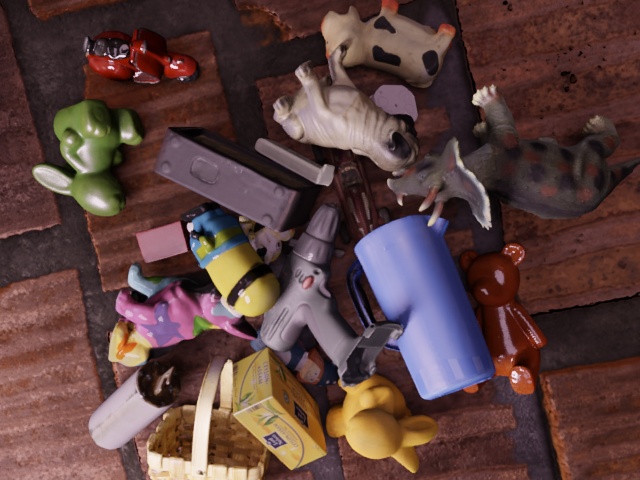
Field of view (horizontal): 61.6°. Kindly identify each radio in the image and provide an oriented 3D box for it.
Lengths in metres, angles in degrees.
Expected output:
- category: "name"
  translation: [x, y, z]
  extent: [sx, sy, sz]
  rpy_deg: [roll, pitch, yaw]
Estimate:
- category: "radio"
  translation: [-0.123, -0.095, 0.808]
  extent: [0.230, 0.131, 0.073]
  rpy_deg: [25, 105, 9]

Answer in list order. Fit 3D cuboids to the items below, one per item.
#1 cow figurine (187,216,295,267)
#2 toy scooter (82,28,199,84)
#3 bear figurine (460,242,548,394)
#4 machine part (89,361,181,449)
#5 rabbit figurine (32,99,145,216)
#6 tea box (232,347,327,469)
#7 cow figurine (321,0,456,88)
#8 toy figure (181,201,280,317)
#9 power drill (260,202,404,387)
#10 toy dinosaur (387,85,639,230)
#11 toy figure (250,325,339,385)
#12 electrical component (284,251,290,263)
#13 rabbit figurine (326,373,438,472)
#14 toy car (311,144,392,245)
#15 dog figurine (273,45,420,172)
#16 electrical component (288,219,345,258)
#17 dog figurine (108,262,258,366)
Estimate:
- category: "cow figurine"
  translation: [-0.120, 0.011, 0.847]
  extent: [0.168, 0.068, 0.098]
  rpy_deg: [2, 103, 15]
- category: "toy scooter"
  translation: [-0.287, -0.283, 0.823]
  extent: [0.184, 0.135, 0.075]
  rpy_deg: [8, 95, 6]
- category: "bear figurine"
  translation: [0.261, 0.111, 0.797]
  extent: [0.120, 0.132, 0.195]
  rpy_deg: [-8, 100, 39]
- category: "machine part"
  translation: [-0.293, 0.260, 0.845]
  extent: [0.079, 0.079, 0.243]
  rpy_deg: [48, 121, 1]
- category: "rabbit figurine"
  translation: [-0.366, -0.119, 0.844]
  extent: [0.159, 0.121, 0.170]
  rpy_deg: [-8, 89, 12]
- category: "tea box"
  translation: [-0.060, 0.254, 0.808]
  extent: [0.068, 0.098, 0.169]
  rpy_deg: [-27, 126, 8]
- category: "cow figurine"
  translation: [0.093, -0.293, 0.818]
  extent: [0.195, 0.085, 0.127]
  rpy_deg: [25, 88, 3]
- category: "toy figure"
  translation: [-0.127, 0.027, 0.766]
  extent: [0.082, 0.089, 0.180]
  rpy_deg: [-26, 84, -32]
- category: "power drill"
  translation: [0.016, 0.085, 0.755]
  extent: [0.208, 0.086, 0.232]
  rpy_deg: [38, 103, 32]
- category: "toy dinosaur"
  translation: [0.307, -0.089, 0.743]
  extent: [0.405, 0.131, 0.192]
  rpy_deg: [7, 66, -6]
- category: "toy figure"
  translation: [-0.037, 0.191, 0.863]
  extent: [0.154, 0.058, 0.064]
  rpy_deg: [32, 133, 1]
- category: "electrical component"
  translation: [-0.038, 0.084, 0.860]
  extent: [0.075, 0.048, 0.119]
  rpy_deg: [18, 94, 4]
- category: "rabbit figurine"
  translation: [0.083, 0.278, 0.797]
  extent: [0.162, 0.173, 0.122]
  rpy_deg: [29, 91, 7]
- category: "toy car"
  translation: [0.051, -0.085, 0.845]
  extent: [0.089, 0.053, 0.202]
  rpy_deg: [-16, 90, 2]
- category: "dog figurine"
  translation: [0.036, -0.151, 0.771]
  extent: [0.121, 0.172, 0.190]
  rpy_deg: [-39, 88, -25]
- category: "electrical component"
  translation: [-0.002, -0.003, 0.866]
  extent: [0.094, 0.021, 0.063]
  rpy_deg: [15, 93, 5]
- category: "dog figurine"
  translation: [-0.207, 0.128, 0.847]
  extent: [0.219, 0.108, 0.191]
  rpy_deg: [13, 114, -7]
